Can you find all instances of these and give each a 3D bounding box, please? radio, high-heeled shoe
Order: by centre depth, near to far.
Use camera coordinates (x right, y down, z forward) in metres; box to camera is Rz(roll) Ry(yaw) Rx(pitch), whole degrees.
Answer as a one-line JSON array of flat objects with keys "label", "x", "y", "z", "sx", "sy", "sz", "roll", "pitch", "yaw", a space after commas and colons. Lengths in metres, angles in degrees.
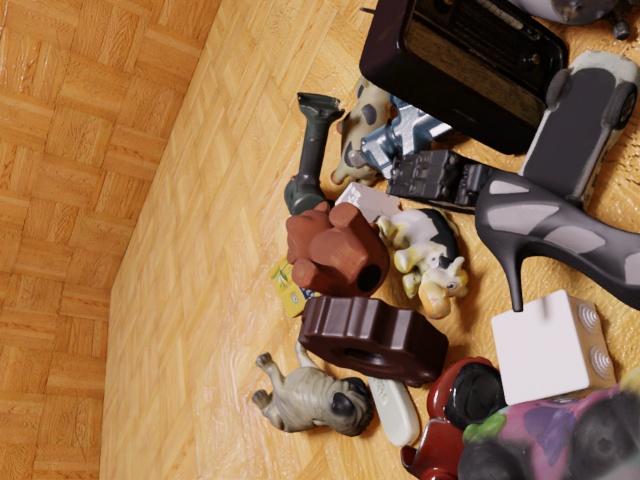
[{"label": "high-heeled shoe", "x": 0.250, "y": -0.015, "z": 0.446, "sx": 0.249, "sy": 0.086, "sz": 0.145, "roll": -11, "pitch": 65, "yaw": 36}, {"label": "radio", "x": 0.161, "y": -0.192, "z": 0.572, "sx": 0.073, "sy": 0.229, "sz": 0.131, "roll": -9, "pitch": 64, "yaw": 59}]

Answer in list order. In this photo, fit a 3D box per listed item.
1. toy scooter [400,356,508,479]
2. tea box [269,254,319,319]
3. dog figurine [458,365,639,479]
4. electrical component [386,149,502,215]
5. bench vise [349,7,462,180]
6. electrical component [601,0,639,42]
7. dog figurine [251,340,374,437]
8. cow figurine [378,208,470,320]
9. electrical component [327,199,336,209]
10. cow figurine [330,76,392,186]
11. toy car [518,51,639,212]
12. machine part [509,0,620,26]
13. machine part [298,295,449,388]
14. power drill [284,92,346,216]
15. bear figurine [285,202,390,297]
[{"label": "toy scooter", "x": 0.135, "y": 0.213, "z": 0.577, "sx": 0.135, "sy": 0.075, "sz": 0.184, "roll": 101, "pitch": -168, "yaw": -77}, {"label": "tea box", "x": -0.005, "y": 0.051, "z": 0.891, "sx": 0.169, "sy": 0.068, "sz": 0.098, "roll": -45, "pitch": 66, "yaw": 44}, {"label": "dog figurine", "x": 0.208, "y": 0.134, "z": 0.390, "sx": 0.192, "sy": 0.108, "sz": 0.219, "roll": 27, "pitch": 114, "yaw": 43}, {"label": "electrical component", "x": 0.161, "y": -0.064, "z": 0.627, "sx": 0.134, "sy": 0.115, "sz": 0.058, "roll": 15, "pitch": 94, "yaw": 62}, {"label": "bench vise", "x": 0.121, "y": -0.202, "z": 0.742, "sx": 0.224, "sy": 0.129, "sz": 0.240, "roll": -30, "pitch": 68, "yaw": 43}, {"label": "electrical component", "x": 0.312, "y": -0.258, "z": 0.528, "sx": 0.078, "sy": 0.045, "sz": 0.102, "roll": 96, "pitch": 176, "yaw": -60}, {"label": "dog figurine", "x": -0.004, "y": 0.259, "z": 0.806, "sx": 0.191, "sy": 0.121, "sz": 0.172, "roll": 31, "pitch": 139, "yaw": 44}, {"label": "cow figurine", "x": 0.141, "y": 0.024, "z": 0.665, "sx": 0.167, "sy": 0.098, "sz": 0.068, "roll": -114, "pitch": 6, "yaw": -47}, {"label": "electrical component", "x": 0.023, "y": -0.031, "z": 0.937, "sx": 0.119, "sy": 0.048, "sz": 0.075, "roll": -41, "pitch": 43, "yaw": 49}, {"label": "cow figurine", "x": 0.080, "y": -0.191, "z": 0.873, "sx": 0.127, "sy": 0.085, "sz": 0.195, "roll": -30, "pitch": 49, "yaw": 61}, {"label": "toy car", "x": 0.245, "y": -0.084, "z": 0.533, "sx": 0.074, "sy": 0.056, "sz": 0.201, "roll": 29, "pitch": 105, "yaw": 34}, {"label": "machine part", "x": 0.246, "y": -0.278, "z": 0.577, "sx": 0.079, "sy": 0.079, "sz": 0.243, "roll": -62, "pitch": 17, "yaw": 22}, {"label": "machine part", "x": 0.061, "y": 0.122, "z": 0.643, "sx": 0.179, "sy": 0.179, "sz": 0.056, "roll": -24, "pitch": 43, "yaw": 56}, {"label": "power drill", "x": -0.020, "y": -0.137, "z": 0.899, "sx": 0.232, "sy": 0.086, "sz": 0.207, "roll": -102, "pitch": 26, "yaw": -64}, {"label": "bear figurine", "x": 0.001, "y": 0.000, "z": 0.709, "sx": 0.120, "sy": 0.131, "sz": 0.196, "roll": -53, "pitch": 41, "yaw": 1}]
